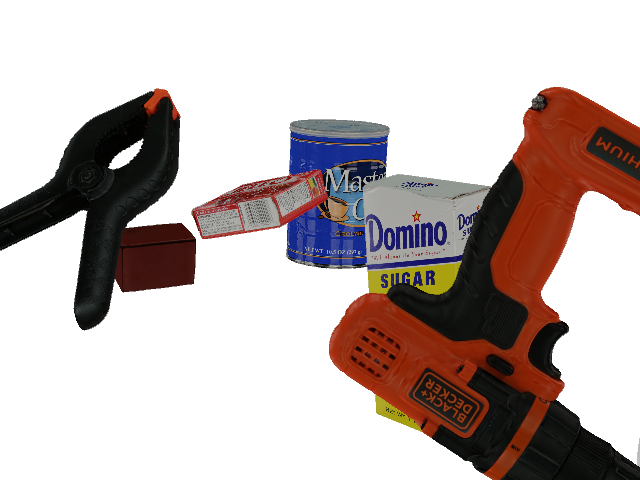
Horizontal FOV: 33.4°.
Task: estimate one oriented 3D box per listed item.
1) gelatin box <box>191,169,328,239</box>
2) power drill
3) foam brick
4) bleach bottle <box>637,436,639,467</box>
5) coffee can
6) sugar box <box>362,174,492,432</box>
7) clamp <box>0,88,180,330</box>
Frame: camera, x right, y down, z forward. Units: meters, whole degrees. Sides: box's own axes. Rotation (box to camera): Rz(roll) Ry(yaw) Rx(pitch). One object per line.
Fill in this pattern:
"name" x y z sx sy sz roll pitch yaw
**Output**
"gelatin box" -0.050 -0.030 0.883 0.089 0.030 0.073 -8 15 37
"power drill" 0.121 0.034 0.528 0.184 0.188 0.057 32 9 5
"foam brick" -0.173 0.017 1.104 0.078 0.051 0.053 -6 22 -20
"bleach bottle" 0.282 0.090 0.703 0.103 0.068 0.250 12 24 25
"coffee can" 0.017 -0.051 1.111 0.103 0.140 0.103 2 13 -1
"sugar box" 0.077 0.046 0.746 0.048 0.176 0.094 -17 18 -36
"clamp" -0.156 -0.031 0.694 0.120 0.171 0.039 19 -28 15
